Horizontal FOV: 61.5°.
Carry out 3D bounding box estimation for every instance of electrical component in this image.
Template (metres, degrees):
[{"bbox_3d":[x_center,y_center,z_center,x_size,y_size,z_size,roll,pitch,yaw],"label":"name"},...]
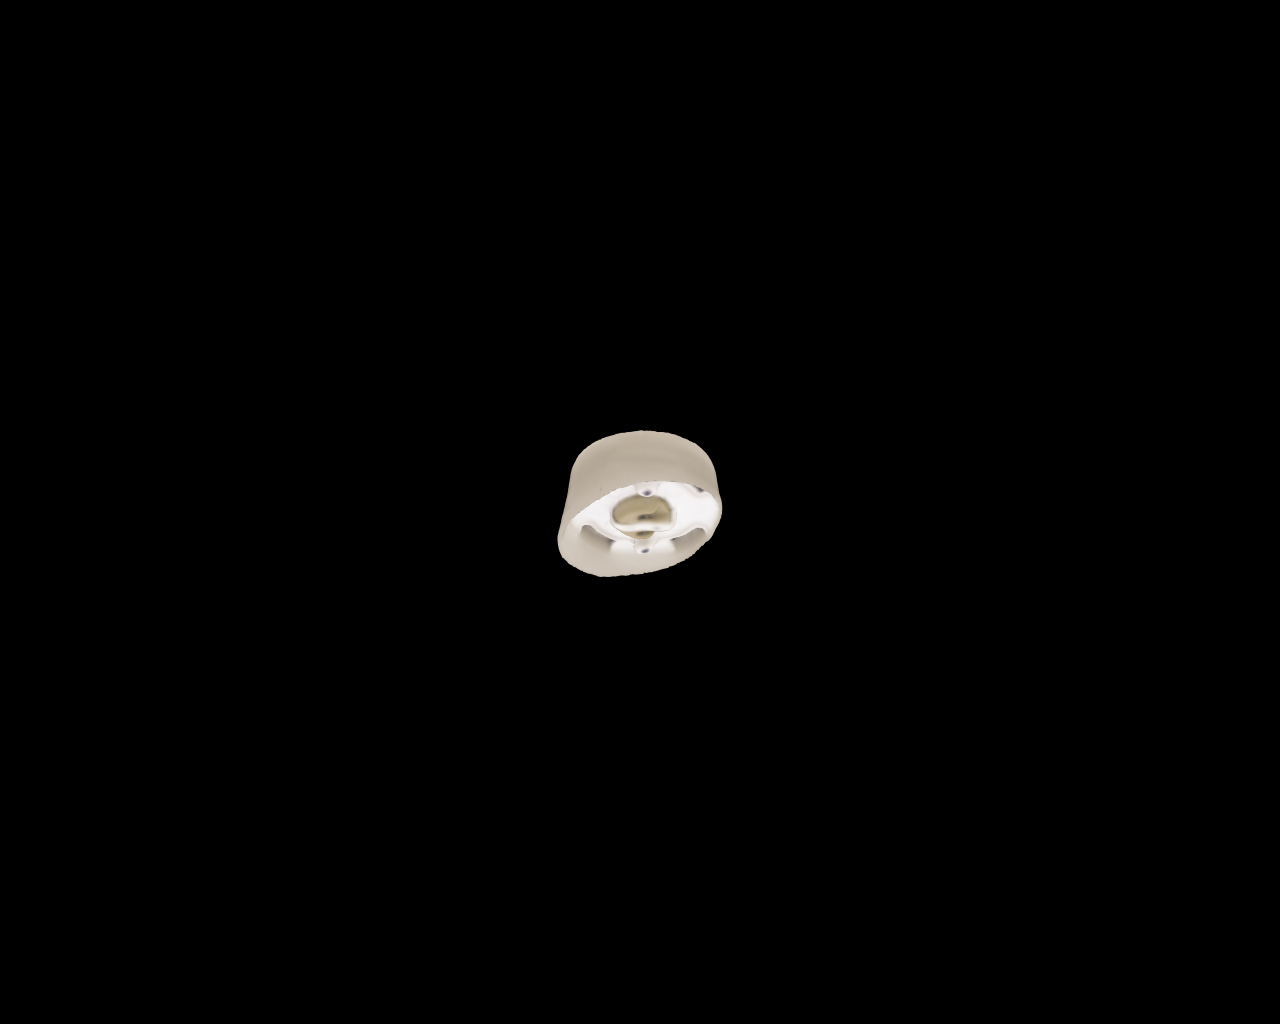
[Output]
[{"bbox_3d":[0.001,-0.003,0.650,0.099,0.064,0.099,0,-36,0],"label":"electrical component"}]
